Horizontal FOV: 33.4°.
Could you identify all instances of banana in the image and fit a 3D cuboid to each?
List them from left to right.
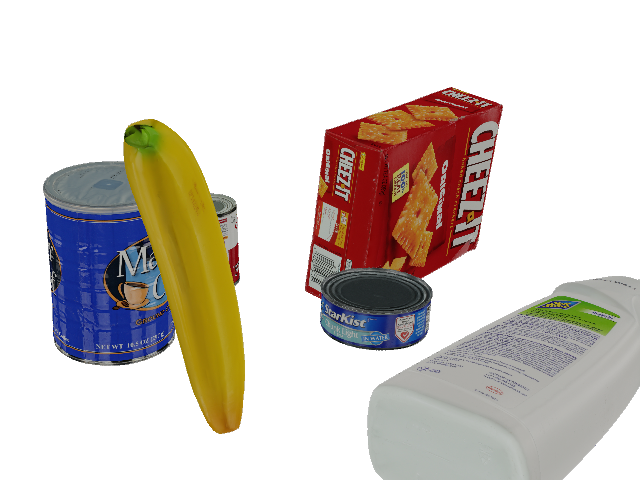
[{"bbox_3d":[-0.072,0.012,0.563,0.037,0.198,0.069,-5,35,13],"label":"banana"}]

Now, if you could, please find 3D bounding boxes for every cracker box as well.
[{"bbox_3d":[0.084,-0.043,1.016,0.072,0.164,0.213,25,31,32],"label":"cracker box"}]

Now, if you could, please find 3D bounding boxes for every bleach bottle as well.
[{"bbox_3d":[0.141,0.074,0.613,0.103,0.068,0.250,18,28,39],"label":"bleach bottle"}]

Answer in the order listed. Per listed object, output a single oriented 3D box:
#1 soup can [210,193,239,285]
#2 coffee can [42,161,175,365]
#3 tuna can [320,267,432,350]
[{"bbox_3d":[-0.133,0.002,1.296,0.068,0.102,0.068,0,26,0],"label":"soup can"},{"bbox_3d":[-0.172,0.017,0.881,0.103,0.140,0.103,2,24,-1],"label":"coffee can"},{"bbox_3d":[0.042,0.052,0.822,0.086,0.034,0.086,2,20,-1],"label":"tuna can"}]
